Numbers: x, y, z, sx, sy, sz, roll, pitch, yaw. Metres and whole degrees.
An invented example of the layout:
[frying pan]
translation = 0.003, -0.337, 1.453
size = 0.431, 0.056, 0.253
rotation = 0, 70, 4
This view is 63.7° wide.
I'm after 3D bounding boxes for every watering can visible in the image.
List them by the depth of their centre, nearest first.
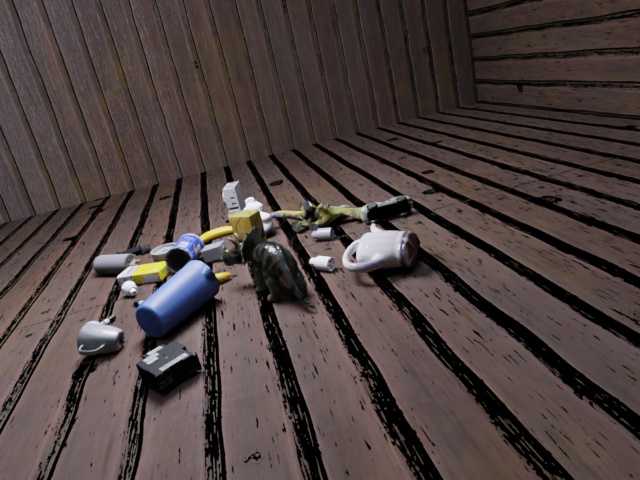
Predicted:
[watering can]
translation = 0.200, 0.012, 1.587
size = 0.224, 0.102, 0.354
rotation = -3, 22, 24

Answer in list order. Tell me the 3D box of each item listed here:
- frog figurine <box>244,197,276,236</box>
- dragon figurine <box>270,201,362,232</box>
[frog figurine]
translation = -0.255, -0.088, 2.047
size = 0.137, 0.157, 0.125
rotation = 0, 24, 32
[dragon figurine]
translation = 0.006, -0.104, 2.070
size = 0.411, 0.121, 0.244
rotation = 6, 10, 38
